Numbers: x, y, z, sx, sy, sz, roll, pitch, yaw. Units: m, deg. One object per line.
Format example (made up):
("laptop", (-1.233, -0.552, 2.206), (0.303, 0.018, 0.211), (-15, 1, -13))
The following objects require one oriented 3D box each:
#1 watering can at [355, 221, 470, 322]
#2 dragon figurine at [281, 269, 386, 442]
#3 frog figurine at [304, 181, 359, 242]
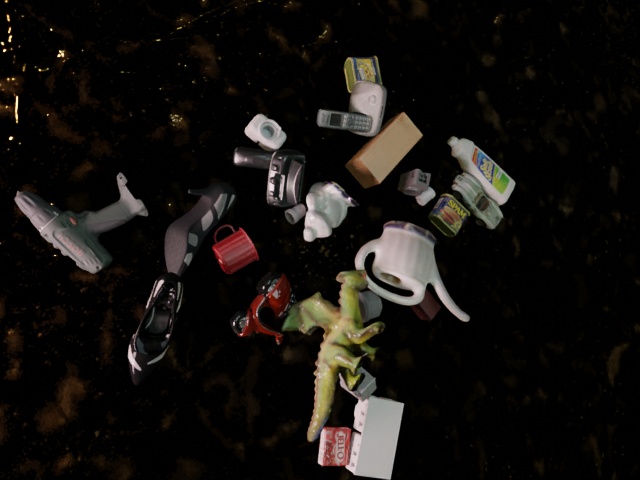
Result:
("watering can", (0.264, 0.078, 1.399), (0.347, 0.228, 0.102), (22, -22, -8))
("dragon figurine", (0.013, 0.249, 1.267), (0.245, 0.413, 0.120), (33, -12, 23))
("frog figurine", (0.004, -0.067, 1.324), (0.124, 0.160, 0.135), (33, -7, 31))
